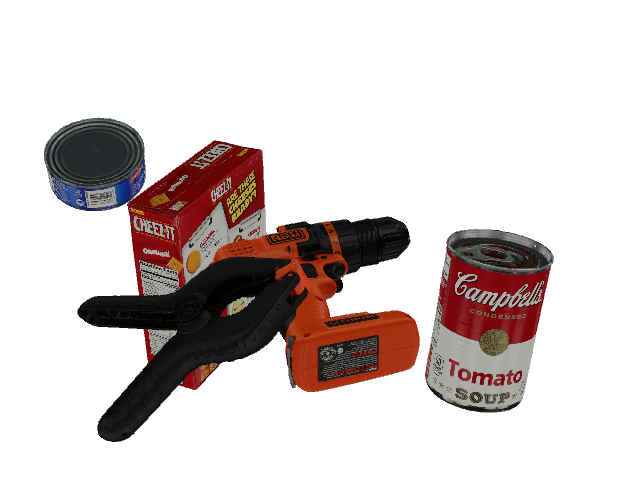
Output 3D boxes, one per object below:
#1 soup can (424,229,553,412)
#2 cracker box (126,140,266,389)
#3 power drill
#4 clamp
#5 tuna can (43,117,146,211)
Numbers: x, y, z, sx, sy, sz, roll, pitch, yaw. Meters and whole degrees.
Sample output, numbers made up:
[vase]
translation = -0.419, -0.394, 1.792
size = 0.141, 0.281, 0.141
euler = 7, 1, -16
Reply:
[soup can]
translation = 0.108, 0.051, 0.695
size = 0.068, 0.102, 0.068
euler = 6, 21, -3
[cracker box]
translation = -0.125, 0.024, 1.140
size = 0.072, 0.214, 0.164
euler = 13, 34, 24
[power drill]
translation = 0.015, 0.044, 0.911
size = 0.184, 0.057, 0.188
euler = -13, 31, -14
[clamp]
translation = -0.087, 0.067, 0.726
size = 0.171, 0.120, 0.039
euler = -20, -36, 11
[tuna can]
translation = -0.195, -0.066, 0.930
size = 0.086, 0.086, 0.034
euler = 0, -41, -4
